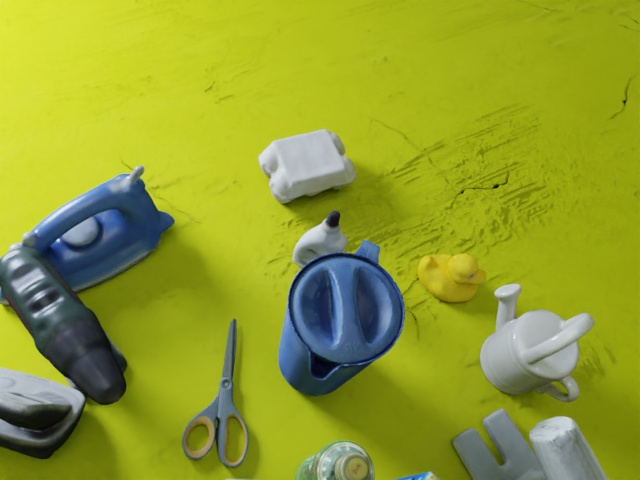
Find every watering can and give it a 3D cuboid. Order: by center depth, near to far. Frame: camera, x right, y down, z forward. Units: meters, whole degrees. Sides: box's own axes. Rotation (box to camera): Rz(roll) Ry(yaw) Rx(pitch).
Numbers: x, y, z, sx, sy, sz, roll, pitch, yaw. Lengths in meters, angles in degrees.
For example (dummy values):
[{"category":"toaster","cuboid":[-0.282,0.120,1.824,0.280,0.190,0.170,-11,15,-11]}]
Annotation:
[{"category":"watering can","cuboid":[0.306,0.145,0.810,0.172,0.194,0.101,37,63,8]}]

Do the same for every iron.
[{"category":"iron","cuboid":[-0.335,-0.009,0.785,0.259,0.141,0.118,-36,76,-24]}]

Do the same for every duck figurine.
[{"category":"duck figurine","cuboid":[0.210,0.049,0.899,0.104,0.086,0.077,24,62,1]}]

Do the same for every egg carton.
[{"category":"egg carton","cuboid":[-0.021,-0.121,0.944,0.150,0.069,0.107,-18,69,-19]}]

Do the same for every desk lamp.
[{"category":"desk lamp","cuboid":[0.288,0.310,0.715,0.118,0.213,0.203,-25,71,-21]}]

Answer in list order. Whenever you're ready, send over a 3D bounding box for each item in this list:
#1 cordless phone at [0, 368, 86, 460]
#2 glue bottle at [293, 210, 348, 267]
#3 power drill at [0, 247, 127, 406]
[{"category":"cordless phone","cuboid":[-0.363,0.187,0.660,0.147,0.185,0.094,15,62,-3]},{"category":"glue bottle","cuboid":[0.008,0.003,0.831,0.078,0.173,0.037,31,63,5]},{"category":"power drill","cuboid":[-0.296,0.121,0.692,0.076,0.208,0.229,-38,76,-24]}]
